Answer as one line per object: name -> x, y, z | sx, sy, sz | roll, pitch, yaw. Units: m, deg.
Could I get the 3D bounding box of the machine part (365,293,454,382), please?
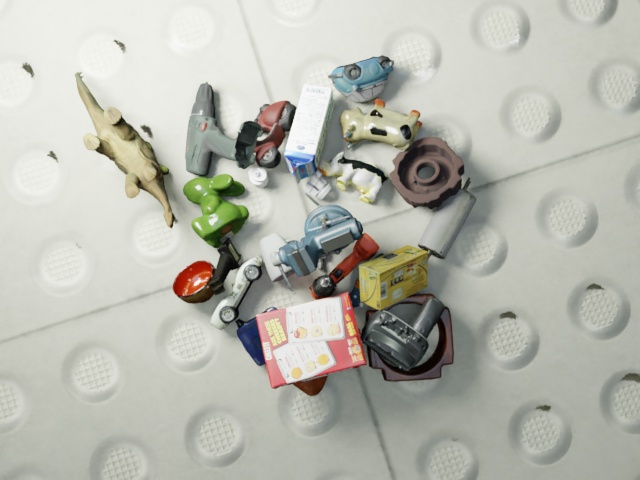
machine part -> 0.213, 0.232, 1.295 | 0.201, 0.087, 0.201 | -4, 88, 0

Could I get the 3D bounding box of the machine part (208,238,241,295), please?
machine part -> -0.225, 0.064, 1.274 | 0.039, 0.084, 0.139 | -4, 44, 18

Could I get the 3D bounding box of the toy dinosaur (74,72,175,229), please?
toy dinosaur -> -0.465, -0.225, 1.259 | 0.105, 0.198, 0.471 | -33, 88, -2

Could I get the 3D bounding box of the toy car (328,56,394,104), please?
toy car -> 0.107, -0.392, 1.333 | 0.162, 0.109, 0.102 | -18, 110, -13

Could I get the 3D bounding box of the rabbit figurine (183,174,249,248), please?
rabbit figurine -> -0.261, -0.093, 1.297 | 0.159, 0.121, 0.170 | -40, 73, 4

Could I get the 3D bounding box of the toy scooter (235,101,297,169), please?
toy scooter -> -0.139, -0.268, 1.328 | 0.135, 0.075, 0.184 | 16, 76, 23

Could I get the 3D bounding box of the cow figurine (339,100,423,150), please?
cow figurine -> 0.139, -0.274, 1.321 | 0.195, 0.085, 0.127 | 20, 74, 17

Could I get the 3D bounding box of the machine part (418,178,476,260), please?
machine part -> 0.311, -0.043, 1.318 | 0.079, 0.079, 0.243 | 28, 87, 1

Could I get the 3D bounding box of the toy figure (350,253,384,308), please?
toy figure -> 0.123, 0.105, 1.316 | 0.057, 0.064, 0.154 | 37, 92, -38

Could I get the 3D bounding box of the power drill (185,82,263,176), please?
power drill -> -0.240, -0.260, 1.289 | 0.208, 0.086, 0.232 | 16, 93, 28

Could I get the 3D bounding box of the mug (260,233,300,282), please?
mug -> -0.092, 0.032, 1.308 | 0.109, 0.080, 0.107 | -30, 81, 0

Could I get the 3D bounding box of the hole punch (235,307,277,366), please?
hole punch -> -0.132, 0.234, 1.292 | 0.116, 0.092, 0.142 | -34, 91, 1

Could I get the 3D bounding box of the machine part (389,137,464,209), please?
machine part -> 0.260, -0.160, 1.304 | 0.179, 0.056, 0.179 | -8, 65, 17

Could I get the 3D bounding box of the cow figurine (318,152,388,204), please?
cow figurine -> 0.081, -0.168, 1.327 | 0.167, 0.068, 0.098 | 31, 81, -2

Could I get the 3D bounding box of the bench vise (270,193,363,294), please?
bench vise -> -0.008, -0.012, 1.248 | 0.224, 0.241, 0.128 | -33, 113, 16

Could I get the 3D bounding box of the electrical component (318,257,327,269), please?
electrical component -> -0.014, 0.026, 1.337 | 0.063, 0.021, 0.094 | 2, 89, -1

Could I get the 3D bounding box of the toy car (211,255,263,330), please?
toy car -> -0.198, 0.125, 1.302 | 0.056, 0.073, 0.201 | 29, 87, 0

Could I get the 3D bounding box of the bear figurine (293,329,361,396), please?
bear figurine -> 0.002, 0.265, 1.275 | 0.132, 0.120, 0.196 | 35, 85, 5

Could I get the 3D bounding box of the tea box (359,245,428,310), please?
tea box -> 0.174, 0.085, 1.254 | 0.169, 0.068, 0.098 | -18, 115, -38

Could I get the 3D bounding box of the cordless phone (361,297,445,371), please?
cordless phone -> 0.195, 0.189, 1.227 | 0.147, 0.088, 0.184 | 35, 76, 2
